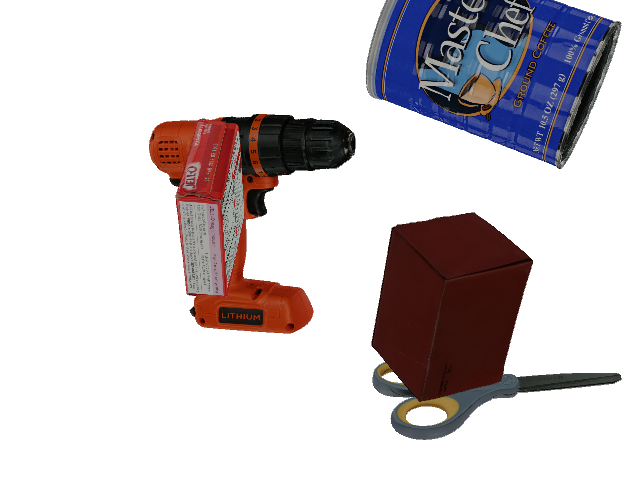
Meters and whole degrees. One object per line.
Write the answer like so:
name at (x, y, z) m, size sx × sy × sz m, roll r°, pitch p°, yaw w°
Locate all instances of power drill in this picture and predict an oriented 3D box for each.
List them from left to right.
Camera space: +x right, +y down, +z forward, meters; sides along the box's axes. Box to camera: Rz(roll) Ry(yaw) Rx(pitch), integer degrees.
power drill at (-0.052, -0.016, 0.919) m, size 0.185 × 0.188 × 0.057 m, roll 2°, pitch 17°, yaw 23°

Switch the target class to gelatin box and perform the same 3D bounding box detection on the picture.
gelatin box at (-0.069, -0.020, 0.675) m, size 0.030 × 0.073 × 0.089 m, roll 4°, pitch -45°, yaw 4°

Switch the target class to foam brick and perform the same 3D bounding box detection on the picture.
foam brick at (0.064, 0.033, 0.538) m, size 0.052 × 0.078 × 0.051 m, roll -9°, pitch 36°, yaw -26°

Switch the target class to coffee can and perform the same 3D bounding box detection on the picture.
coffee can at (0.115, -0.121, 0.717) m, size 0.140 × 0.103 × 0.102 m, roll 23°, pitch 6°, yaw 15°

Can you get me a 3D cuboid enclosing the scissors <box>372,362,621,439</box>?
scissors at (0.140, 0.128, 0.851) m, size 0.202 × 0.016 × 0.096 m, roll 5°, pitch 34°, yaw 8°
